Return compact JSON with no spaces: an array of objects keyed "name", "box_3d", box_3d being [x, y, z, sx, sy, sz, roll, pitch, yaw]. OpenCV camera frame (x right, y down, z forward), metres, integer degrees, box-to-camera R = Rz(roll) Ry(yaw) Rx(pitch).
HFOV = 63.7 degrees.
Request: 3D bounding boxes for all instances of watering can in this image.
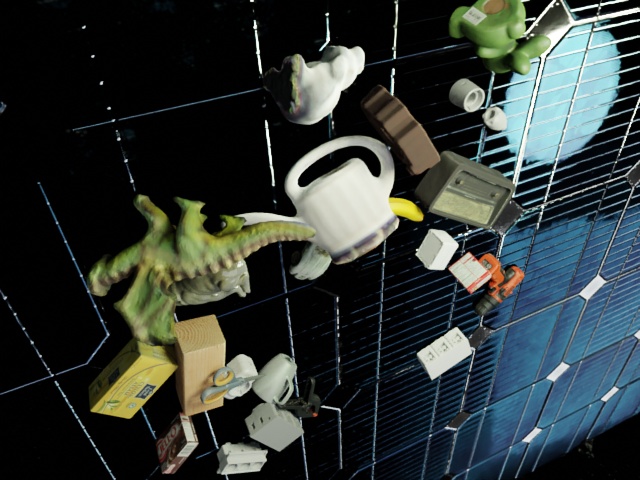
[{"name":"watering can","box_3d":[0.003,-0.050,0.990,0.347,0.104,0.223,-33,97,2]}]

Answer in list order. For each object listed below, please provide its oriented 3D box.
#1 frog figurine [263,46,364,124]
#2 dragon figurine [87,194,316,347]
[{"name":"frog figurine","box_3d":[0.006,-0.257,0.854,0.160,0.124,0.135,-15,164,-31]},{"name":"dragon figurine","box_3d":[-0.222,0.054,0.835,0.120,0.411,0.246,45,57,-59]}]
